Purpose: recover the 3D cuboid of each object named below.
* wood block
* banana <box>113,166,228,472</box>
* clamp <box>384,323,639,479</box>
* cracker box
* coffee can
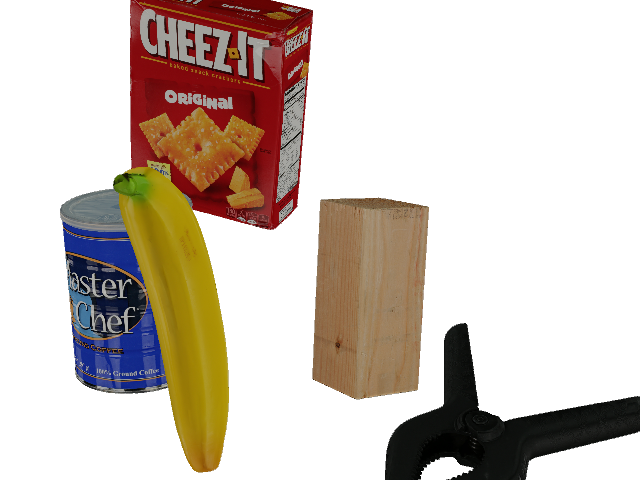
[{"bbox_3d":[0.054,0.060,1.184,0.090,0.206,0.091,-3,11,-34],"label":"wood block"},{"bbox_3d":[-0.081,0.035,0.584,0.037,0.198,0.069,-1,33,17],"label":"banana"},{"bbox_3d":[0.104,0.130,0.738,0.209,0.036,0.165,-27,38,-36],"label":"clamp"},{"bbox_3d":[-0.101,-0.130,1.040,0.164,0.214,0.072,16,33,17],"label":"cracker box"},{"bbox_3d":[-0.151,0.037,0.857,0.103,0.140,0.103,-1,18,0],"label":"coffee can"}]
